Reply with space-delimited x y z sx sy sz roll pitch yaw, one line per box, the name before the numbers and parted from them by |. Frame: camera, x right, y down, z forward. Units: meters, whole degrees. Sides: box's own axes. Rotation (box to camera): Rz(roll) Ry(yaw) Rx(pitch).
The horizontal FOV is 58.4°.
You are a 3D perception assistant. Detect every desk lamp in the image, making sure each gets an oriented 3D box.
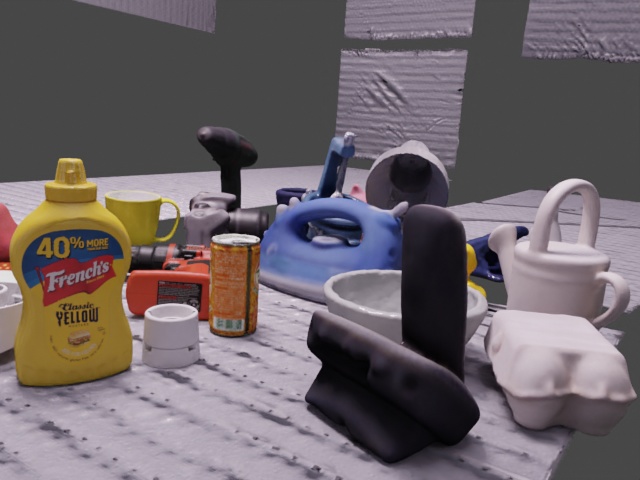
desk lamp | 0.135 -0.046 0.894 0.117 0.213 0.203 6 12 10

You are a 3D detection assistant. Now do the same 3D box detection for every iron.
iron | 0.007 0.003 0.796 0.257 0.141 0.119 10 13 25

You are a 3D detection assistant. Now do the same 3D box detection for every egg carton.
egg carton | 0.207 0.113 0.519 0.107 0.069 0.150 5 12 5

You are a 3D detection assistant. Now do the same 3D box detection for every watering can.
watering can | 0.256 0.028 0.632 0.172 0.194 0.101 14 16 39

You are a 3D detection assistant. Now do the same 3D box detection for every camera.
camera | -0.157 -0.028 0.986 0.137 0.101 0.143 3 12 -6

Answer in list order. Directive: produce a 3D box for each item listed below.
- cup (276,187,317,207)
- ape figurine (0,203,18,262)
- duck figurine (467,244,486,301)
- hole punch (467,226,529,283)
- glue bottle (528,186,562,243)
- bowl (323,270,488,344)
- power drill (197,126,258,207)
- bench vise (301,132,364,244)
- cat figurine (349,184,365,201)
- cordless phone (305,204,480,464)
cup | -0.041 -0.057 1.170 0.091 0.095 0.118 9 13 21
ape figurine | -0.458 -0.009 0.818 0.075 0.092 0.078 14 16 40
duck figurine | 0.190 0.047 0.781 0.077 0.086 0.104 3 12 -4
hole punch | 0.279 0.015 0.946 0.100 0.091 0.109 15 16 41
glue bottle | 0.295 0.015 0.759 0.037 0.173 0.078 4 12 0
bowl | 0.084 0.086 0.592 0.167 0.075 0.167 4 12 -1
power drill | -0.196 -0.133 1.206 0.075 0.208 0.230 7 12 13
bench vise | 0.008 -0.078 0.988 0.122 0.220 0.206 -7 16 -41
cat figurine | 0.057 -0.055 1.140 0.127 0.118 0.067 6 12 11
cordless phone | 0.057 0.058 0.450 0.094 0.185 0.147 -7 16 -42
